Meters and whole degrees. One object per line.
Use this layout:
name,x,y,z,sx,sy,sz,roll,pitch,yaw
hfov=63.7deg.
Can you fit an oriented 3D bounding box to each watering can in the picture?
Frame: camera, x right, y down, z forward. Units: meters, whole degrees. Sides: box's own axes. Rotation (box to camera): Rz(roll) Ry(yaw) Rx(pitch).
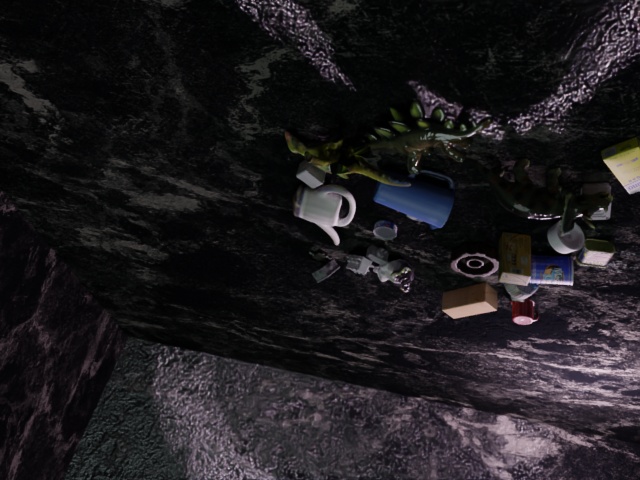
watering can,0.006,-0.094,1.859,0.224,0.106,0.340,16,146,1

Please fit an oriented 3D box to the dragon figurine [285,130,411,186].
dragon figurine,0.070,-0.238,1.604,0.410,0.122,0.242,27,178,-3

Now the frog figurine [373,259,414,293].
frog figurine,0.302,0.129,2.109,0.136,0.122,0.161,25,-177,-30
